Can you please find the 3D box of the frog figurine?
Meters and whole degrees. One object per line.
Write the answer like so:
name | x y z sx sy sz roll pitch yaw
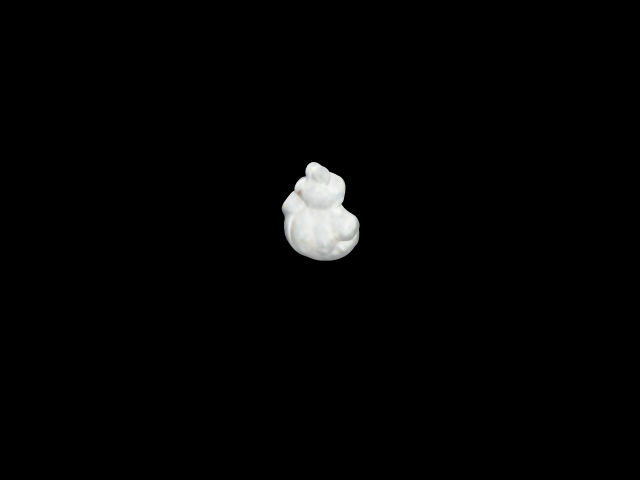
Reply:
frog figurine | 0.003 -0.043 0.850 0.138 0.124 0.156 34 -26 20
